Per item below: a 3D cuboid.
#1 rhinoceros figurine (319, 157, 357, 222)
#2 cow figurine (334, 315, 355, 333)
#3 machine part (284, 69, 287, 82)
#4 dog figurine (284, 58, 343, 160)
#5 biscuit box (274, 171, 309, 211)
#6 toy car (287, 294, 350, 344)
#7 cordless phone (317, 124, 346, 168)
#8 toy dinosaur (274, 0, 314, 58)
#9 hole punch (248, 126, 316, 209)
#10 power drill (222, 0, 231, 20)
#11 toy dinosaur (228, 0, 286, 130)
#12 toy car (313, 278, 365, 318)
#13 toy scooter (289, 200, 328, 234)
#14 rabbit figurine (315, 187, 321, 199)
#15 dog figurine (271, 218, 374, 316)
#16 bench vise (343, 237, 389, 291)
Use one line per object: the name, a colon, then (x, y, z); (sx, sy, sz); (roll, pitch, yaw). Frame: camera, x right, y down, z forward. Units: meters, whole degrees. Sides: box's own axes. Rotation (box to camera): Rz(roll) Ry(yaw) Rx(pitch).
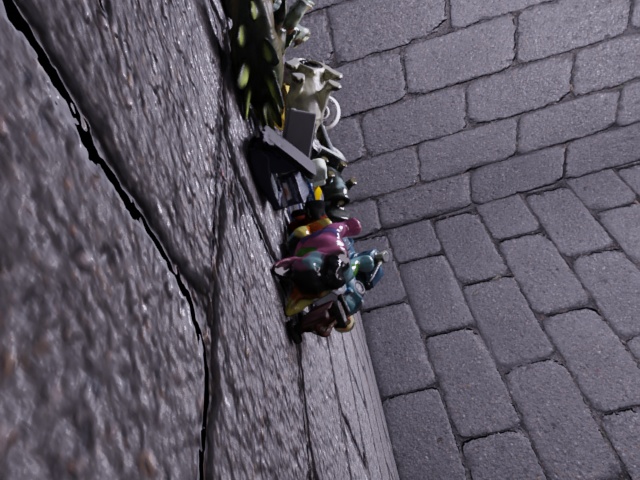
rhinoceros figurine: (0.029, -0.110, 1.252); (0.112, 0.073, 0.190); (-58, -148, 35)
cow figurine: (0.037, 0.149, 1.292); (0.127, 0.086, 0.194); (-89, 163, -54)
machine part: (-0.090, -0.365, 1.479); (0.201, 0.087, 0.201); (23, 51, -86)
dog figurine: (-0.037, -0.269, 1.132); (0.172, 0.121, 0.190); (-82, -171, -55)
biscuit box: (-0.061, -0.103, 1.074); (0.203, 0.059, 0.062); (-75, 148, -81)
toy car: (0.003, 0.128, 0.858); (0.202, 0.089, 0.053); (19, 51, -86)
cordless phone: (-0.004, -0.269, 1.368); (0.147, 0.089, 0.184); (-95, 165, -72)
toy dinosaur: (-0.115, -0.538, 1.336); (0.131, 0.192, 0.405); (35, 24, -6)
hole punch: (-0.077, -0.124, 0.900); (0.115, 0.092, 0.142); (41, 17, -14)
power drill: (-0.180, -0.572, 1.121); (0.207, 0.086, 0.231); (-103, 178, -80)
toy dinosaur: (-0.111, -0.306, 0.952); (0.470, 0.105, 0.198); (77, 7, -64)
toy car: (0.017, 0.089, 1.131); (0.103, 0.109, 0.161); (4, 60, -60)
toy scooter: (-0.016, -0.003, 1.082); (0.184, 0.075, 0.135); (157, -75, -78)
rabbit figurine: (-0.022, -0.180, 1.522); (0.162, 0.122, 0.173); (-146, -121, -86)
dog figurine: (-0.019, 0.043, 0.890); (0.219, 0.192, 0.108); (-30, 111, -50)
bench vise: (0.051, 0.016, 1.329); (0.224, 0.129, 0.240); (-8, -65, 52)
